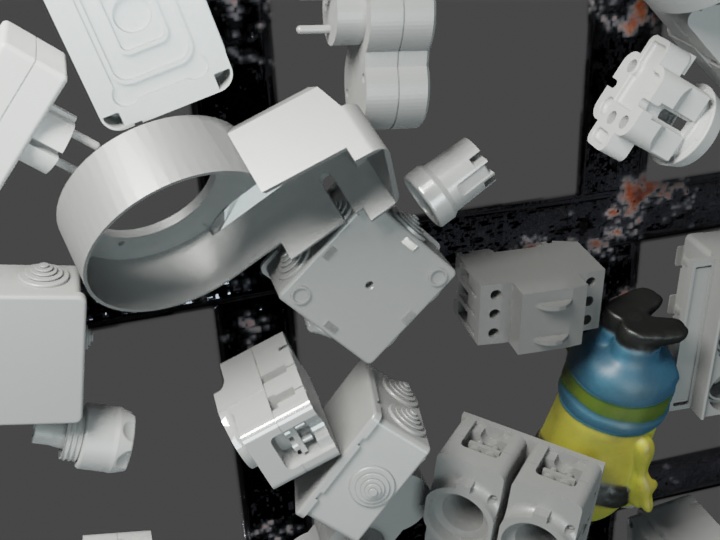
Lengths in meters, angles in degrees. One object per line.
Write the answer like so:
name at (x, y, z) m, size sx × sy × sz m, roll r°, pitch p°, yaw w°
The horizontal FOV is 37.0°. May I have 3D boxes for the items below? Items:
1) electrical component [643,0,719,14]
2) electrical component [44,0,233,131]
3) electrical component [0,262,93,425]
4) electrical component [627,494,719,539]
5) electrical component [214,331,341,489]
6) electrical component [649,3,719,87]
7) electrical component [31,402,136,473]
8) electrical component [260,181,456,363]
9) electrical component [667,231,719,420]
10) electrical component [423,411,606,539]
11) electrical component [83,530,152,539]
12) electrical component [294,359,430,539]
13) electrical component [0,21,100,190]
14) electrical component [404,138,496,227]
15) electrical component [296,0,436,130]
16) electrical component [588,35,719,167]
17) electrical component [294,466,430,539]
electrical component at (0.193, -0.195, 0.608) m, size 0.108 × 0.108 × 0.060 m, roll -47°, pitch 126°, yaw 10°
electrical component at (-0.123, -0.142, 0.569) m, size 0.078 × 0.057 × 0.113 m, roll -23°, pitch 121°, yaw -4°
electrical component at (-0.211, 0.043, 0.644) m, size 0.100 × 0.048 × 0.099 m, roll 1°, pitch 116°, yaw -17°
electrical component at (0.261, 0.251, 0.878) m, size 0.057 × 0.078 × 0.113 m, roll -15°, pitch 120°, yaw -12°
electrical component at (-0.056, 0.090, 0.691) m, size 0.056 × 0.089 × 0.050 m, roll -28°, pitch 121°, yaw -1°
electrical component at (0.229, -0.152, 0.669) m, size 0.089 × 0.055 × 0.050 m, roll 38°, pitch 101°, yaw -29°
electrical component at (-0.178, 0.106, 0.691) m, size 0.062 × 0.043 × 0.043 m, roll 11°, pitch 113°, yaw -20°
electrical component at (0.000, 0.000, 0.684) m, size 0.100 × 0.048 × 0.099 m, roll 39°, pitch 99°, yaw -28°
electrical component at (0.257, 0.037, 0.772) m, size 0.079 × 0.063 × 0.121 m, roll -7°, pitch 119°, yaw -13°
electrical component at (0.101, 0.209, 0.779) m, size 0.105 × 0.060 × 0.186 m, roll 18°, pitch 122°, yaw 21°
electrical component at (-0.167, 0.225, 0.729) m, size 0.056 × 0.089 × 0.050 m, roll 0°, pitch 117°, yaw -16°
electrical component at (0.000, 0.120, 0.720) m, size 0.048 × 0.099 × 0.099 m, roll 33°, pitch 104°, yaw -15°
electrical component at (-0.181, -0.078, 0.590) m, size 0.076 × 0.047 × 0.083 m, roll 29°, pitch 106°, yaw -27°
electrical component at (0.057, -0.056, 0.678) m, size 0.046 × 0.040 × 0.040 m, roll -37°, pitch 121°, yaw -3°
electrical component at (0.000, -0.145, 0.606) m, size 0.074 × 0.052 × 0.138 m, roll -4°, pitch 118°, yaw -14°
electrical component at (0.192, -0.100, 0.684) m, size 0.057 × 0.058 × 0.078 m, roll 24°, pitch 108°, yaw -23°
electrical component at (0.000, 0.199, 0.774) m, size 0.052 × 0.073 × 0.138 m, roll 29°, pitch 106°, yaw -27°
